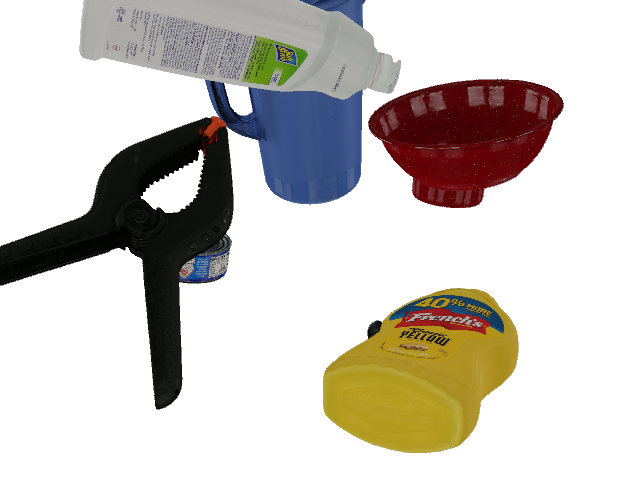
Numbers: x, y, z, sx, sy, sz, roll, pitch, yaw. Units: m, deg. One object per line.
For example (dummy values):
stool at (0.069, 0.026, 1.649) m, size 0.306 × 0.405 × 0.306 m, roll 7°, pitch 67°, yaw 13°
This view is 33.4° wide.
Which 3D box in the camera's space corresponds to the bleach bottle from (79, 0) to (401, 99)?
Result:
bleach bottle at (-0.061, -0.160, 0.856) m, size 0.250 × 0.068 × 0.103 m, roll 15°, pitch -29°, yaw -8°

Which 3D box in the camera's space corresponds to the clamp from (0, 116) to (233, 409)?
clamp at (-0.113, 0.002, 0.704) m, size 0.164 × 0.209 × 0.036 m, roll 34°, pitch -30°, yaw 12°

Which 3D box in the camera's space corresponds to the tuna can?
tuna can at (-0.132, 0.011, 1.052) m, size 0.086 × 0.034 × 0.086 m, roll 9°, pitch 20°, yaw -3°

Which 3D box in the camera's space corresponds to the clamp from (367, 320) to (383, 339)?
clamp at (0.124, 0.125, 1.070) m, size 0.120 × 0.039 × 0.171 m, roll -10°, pitch 29°, yaw -9°

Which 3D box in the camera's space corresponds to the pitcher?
pitcher at (-0.026, -0.159, 1.116) m, size 0.149 × 0.243 × 0.144 m, roll 11°, pitch 40°, yaw 19°

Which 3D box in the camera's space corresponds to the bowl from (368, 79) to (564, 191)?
bowl at (0.124, -0.085, 0.898) m, size 0.162 × 0.055 × 0.162 m, roll -9°, pitch 25°, yaw 4°

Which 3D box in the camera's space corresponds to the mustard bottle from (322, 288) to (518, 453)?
mustard bottle at (0.083, 0.077, 0.731) m, size 0.096 × 0.058 × 0.191 m, roll 7°, pitch 20°, yaw 25°

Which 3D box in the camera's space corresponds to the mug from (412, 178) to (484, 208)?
mug at (0.157, -0.087, 1.217) m, size 0.117 × 0.081 × 0.093 m, roll -10°, pitch 23°, yaw -39°
